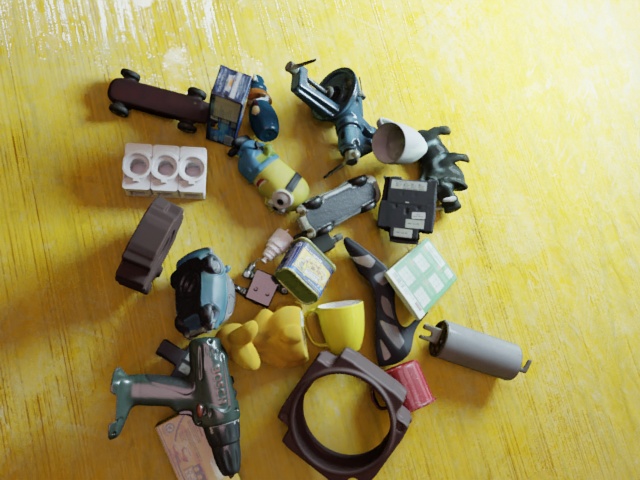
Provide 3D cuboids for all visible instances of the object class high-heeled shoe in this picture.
[{"bbox_3d":[0.097,0.123,1.059,0.145,0.086,0.249,-45,80,1],"label":"high-heeled shoe"}]

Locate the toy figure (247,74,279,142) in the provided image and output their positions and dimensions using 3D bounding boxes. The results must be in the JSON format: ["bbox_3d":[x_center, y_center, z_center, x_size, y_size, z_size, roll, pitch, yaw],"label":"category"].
[{"bbox_3d":[-0.122,-0.271,1.091,0.058,0.064,0.154,-13,63,-7],"label":"toy figure"}]

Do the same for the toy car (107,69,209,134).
[{"bbox_3d":[-0.317,-0.271,1.064,0.202,0.053,0.089,13,81,-4],"label":"toy car"}]

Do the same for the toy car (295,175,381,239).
[{"bbox_3d":[0.038,-0.069,1.070,0.202,0.056,0.073,-28,102,-26],"label":"toy car"}]

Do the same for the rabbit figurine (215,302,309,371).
[{"bbox_3d":[-0.112,0.186,0.972,0.173,0.162,0.121,-5,92,6],"label":"rabbit figurine"}]

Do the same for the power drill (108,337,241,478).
[{"bbox_3d":[-0.236,0.280,0.883,0.207,0.086,0.232,-2,79,-7],"label":"power drill"}]

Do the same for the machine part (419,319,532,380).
[{"bbox_3d":[0.308,0.219,1.065,0.243,0.079,0.079,20,76,-11],"label":"machine part"}]

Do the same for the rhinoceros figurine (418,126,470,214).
[{"bbox_3d":[0.254,-0.149,1.137,0.112,0.073,0.190,-22,83,-16],"label":"rhinoceros figurine"}]

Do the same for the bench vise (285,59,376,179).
[{"bbox_3d":[0.020,-0.263,1.068,0.240,0.129,0.223,27,63,-42],"label":"bench vise"}]

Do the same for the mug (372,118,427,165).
[{"bbox_3d":[0.160,-0.198,1.086,0.107,0.081,0.110,0,48,-48],"label":"mug"}]

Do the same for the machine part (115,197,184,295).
[{"bbox_3d":[-0.298,0.010,0.952,0.056,0.179,0.179,25,75,-8],"label":"machine part"}]

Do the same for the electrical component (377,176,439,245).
[{"bbox_3d":[0.176,-0.059,1.085,0.115,0.058,0.134,9,91,16],"label":"electrical component"}]

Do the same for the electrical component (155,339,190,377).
[{"bbox_3d":[-0.240,0.225,0.978,0.119,0.048,0.075,28,74,-3],"label":"electrical component"}]

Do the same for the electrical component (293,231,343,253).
[{"bbox_3d":[-0.002,-0.003,1.083,0.094,0.021,0.063,-25,83,-17],"label":"electrical component"}]

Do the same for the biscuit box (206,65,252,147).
[{"bbox_3d":[-0.174,-0.243,1.007,0.059,0.202,0.063,18,74,-10],"label":"biscuit box"}]

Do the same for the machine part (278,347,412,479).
[{"bbox_3d":[0.043,0.311,0.952,0.201,0.087,0.201,35,95,10],"label":"machine part"}]

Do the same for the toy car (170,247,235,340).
[{"bbox_3d":[-0.202,0.101,0.978,0.109,0.103,0.162,-25,61,28],"label":"toy car"}]

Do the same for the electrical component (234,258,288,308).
[{"bbox_3d":[-0.111,0.085,1.033,0.102,0.045,0.078,30,74,-3],"label":"electrical component"}]

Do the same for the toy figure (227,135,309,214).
[{"bbox_3d":[-0.099,-0.132,1.063,0.089,0.082,0.180,-40,86,-13],"label":"toy figure"}]

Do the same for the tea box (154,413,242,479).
[{"bbox_3d":[-0.211,0.378,0.941,0.098,0.068,0.169,-23,82,-15],"label":"tea box"}]
